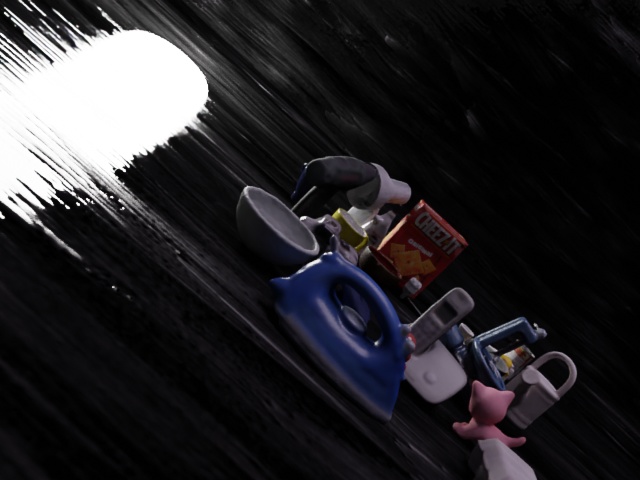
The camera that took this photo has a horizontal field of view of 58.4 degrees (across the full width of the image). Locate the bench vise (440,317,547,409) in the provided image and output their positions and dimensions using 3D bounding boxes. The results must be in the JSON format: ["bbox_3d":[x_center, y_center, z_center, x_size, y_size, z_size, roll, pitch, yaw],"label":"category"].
[{"bbox_3d":[0.323,0.214,1.140,0.207,0.219,0.121,42,14,-5],"label":"bench vise"}]

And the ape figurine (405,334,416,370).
[{"bbox_3d":[0.116,0.185,0.918,0.078,0.092,0.076,37,15,-24],"label":"ape figurine"}]

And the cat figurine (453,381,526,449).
[{"bbox_3d":[0.296,0.313,0.990,0.067,0.117,0.127,24,24,-54],"label":"cat figurine"}]

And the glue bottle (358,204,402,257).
[{"bbox_3d":[0.146,-0.028,1.460,0.078,0.173,0.037,33,17,-34],"label":"glue bottle"}]

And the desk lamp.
[{"bbox_3d":[0.132,-0.088,1.513,0.204,0.213,0.117,25,22,-51],"label":"desk lamp"}]

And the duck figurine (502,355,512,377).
[{"bbox_3d":[0.436,0.320,1.422,0.077,0.086,0.104,41,14,-8],"label":"duck figurine"}]

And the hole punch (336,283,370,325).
[{"bbox_3d":[0.051,0.101,0.986,0.101,0.091,0.109,42,14,-5],"label":"hole punch"}]

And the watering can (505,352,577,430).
[{"bbox_3d":[0.505,0.341,1.326,0.100,0.194,0.173,48,15,19],"label":"watering can"}]

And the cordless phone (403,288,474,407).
[{"bbox_3d":[0.216,0.185,1.002,0.147,0.185,0.094,49,15,22],"label":"cordless phone"}]

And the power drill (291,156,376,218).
[{"bbox_3d":[0.011,-0.094,1.205,0.075,0.208,0.230,48,15,18],"label":"power drill"}]

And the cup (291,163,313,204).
[{"bbox_3d":[-0.033,-0.131,1.427,0.092,0.095,0.117,26,22,-50],"label":"cup"}]

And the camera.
[{"bbox_3d":[0.010,0.004,1.139,0.143,0.100,0.137,42,14,-7],"label":"camera"}]

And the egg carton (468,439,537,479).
[{"bbox_3d":[0.283,0.375,0.870,0.107,0.069,0.150,42,14,-6],"label":"egg carton"}]

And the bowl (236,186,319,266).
[{"bbox_3d":[-0.084,-0.010,0.973,0.168,0.074,0.167,40,14,-12],"label":"bowl"}]

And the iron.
[{"bbox_3d":[0.052,0.122,0.823,0.258,0.141,0.119,46,14,10],"label":"iron"}]
